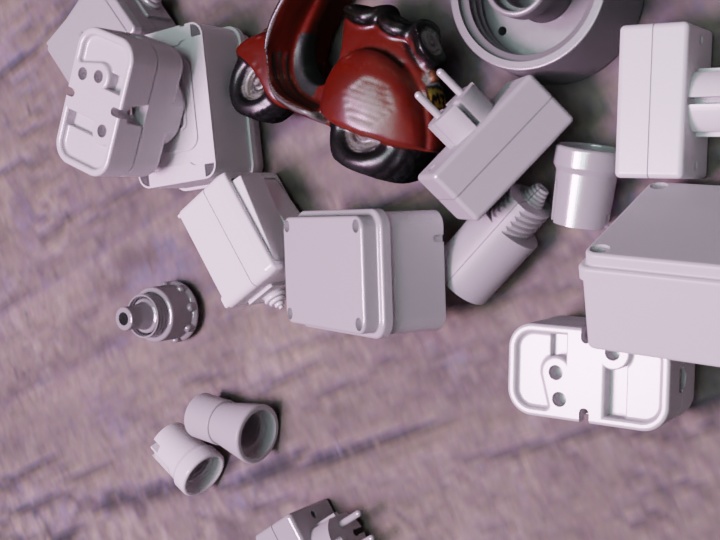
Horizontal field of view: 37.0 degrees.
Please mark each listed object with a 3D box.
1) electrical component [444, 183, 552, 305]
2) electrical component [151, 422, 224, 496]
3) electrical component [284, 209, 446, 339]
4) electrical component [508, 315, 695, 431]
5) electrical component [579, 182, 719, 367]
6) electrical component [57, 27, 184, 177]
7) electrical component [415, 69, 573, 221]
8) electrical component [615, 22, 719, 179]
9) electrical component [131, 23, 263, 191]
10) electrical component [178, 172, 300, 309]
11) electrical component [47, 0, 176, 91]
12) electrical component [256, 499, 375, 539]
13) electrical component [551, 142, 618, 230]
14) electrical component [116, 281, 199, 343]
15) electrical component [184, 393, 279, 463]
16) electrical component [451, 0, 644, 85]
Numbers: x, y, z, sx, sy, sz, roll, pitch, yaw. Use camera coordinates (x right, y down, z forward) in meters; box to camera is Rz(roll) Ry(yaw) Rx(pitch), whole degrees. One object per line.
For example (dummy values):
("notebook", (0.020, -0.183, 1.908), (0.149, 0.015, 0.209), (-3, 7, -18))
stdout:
("electrical component", (0.087, -0.022, 0.664), (0.043, 0.043, 0.081), (50, 118, 20))
("electrical component", (-0.134, 0.144, 0.829), (0.046, 0.040, 0.040), (36, 112, 32))
("electrical component", (0.000, 0.000, 0.689), (0.113, 0.057, 0.078), (4, 97, 60))
("electrical component", (0.142, 0.057, 0.623), (0.095, 0.059, 0.053), (4, 96, 34))
("electrical component", (0.185, 0.001, 0.556), (0.109, 0.109, 0.056), (7, 118, 33))
("electrical component", (-0.163, -0.114, 0.743), (0.054, 0.059, 0.095), (26, 107, 29))
("electrical component", (0.066, -0.084, 0.635), (0.076, 0.047, 0.083), (44, 87, -9))
("electrical component", (0.185, -0.091, 0.589), (0.076, 0.047, 0.083), (4, 96, 34))
("electrical component", (-0.120, -0.117, 0.787), (0.078, 0.057, 0.113), (-6, 91, 33))
("electrical component", (-0.071, -0.019, 0.759), (0.061, 0.062, 0.096), (-38, 73, 30))
("electrical component", (-0.187, -0.179, 0.824), (0.096, 0.061, 0.061), (-45, 70, 28))
("electrical component", (-0.021, 0.194, 0.751), (0.077, 0.047, 0.065), (-38, 73, 30))
("electrical component", (0.133, -0.050, 0.634), (0.040, 0.040, 0.046), (15, 107, 32))
("electrical component", (-0.158, 0.034, 0.821), (0.048, 0.062, 0.048), (3, 96, 34))
("electrical component", (-0.099, 0.115, 0.802), (0.065, 0.044, 0.044), (11, 100, 38))
("electrical component", (0.104, -0.165, 0.630), (0.108, 0.060, 0.108), (3, 96, 34))
